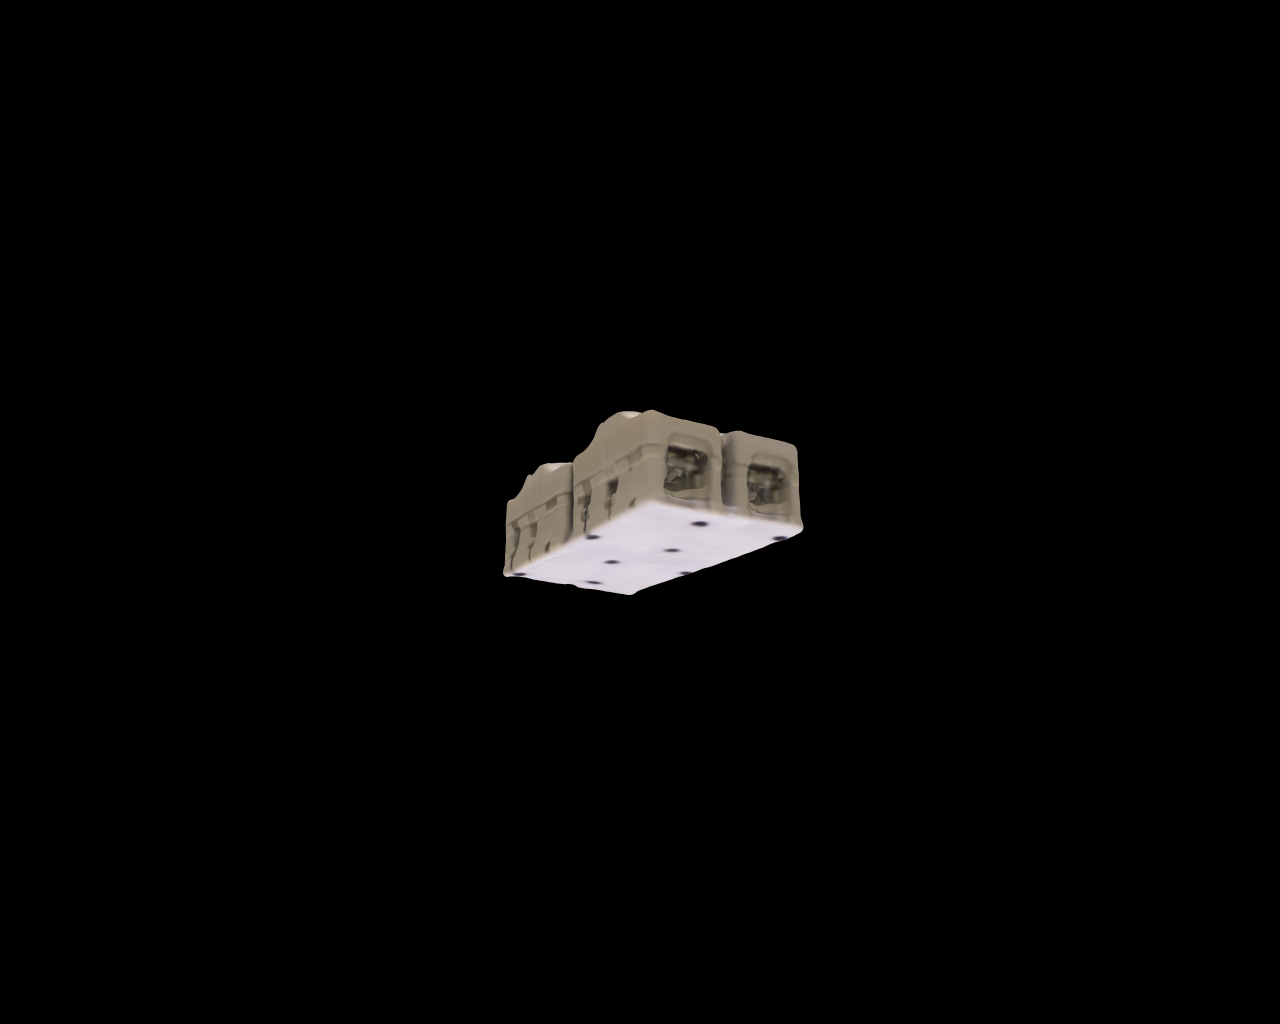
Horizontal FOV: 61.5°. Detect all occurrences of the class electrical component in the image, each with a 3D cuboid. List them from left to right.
[{"bbox_3d":[0.001,-0.003,0.650,0.105,0.060,0.186,11,-21,-30],"label":"electrical component"}]
